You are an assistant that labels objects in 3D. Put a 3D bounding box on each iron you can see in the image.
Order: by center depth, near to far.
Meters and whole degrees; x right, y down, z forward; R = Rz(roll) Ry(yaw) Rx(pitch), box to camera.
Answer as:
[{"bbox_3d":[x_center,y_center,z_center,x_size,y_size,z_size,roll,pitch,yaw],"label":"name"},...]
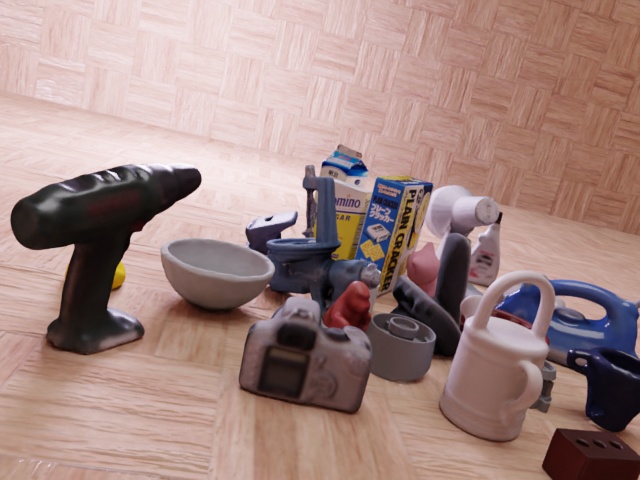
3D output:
[{"bbox_3d":[0.417,0.127,0.976,0.257,0.141,0.119,18,15,16],"label":"iron"}]

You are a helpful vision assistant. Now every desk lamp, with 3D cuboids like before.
[{"bbox_3d":[0.295,-0.001,1.207,0.118,0.213,0.203,9,15,-17],"label":"desk lamp"}]

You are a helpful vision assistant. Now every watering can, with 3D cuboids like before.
[{"bbox_3d":[0.212,0.124,0.683,0.101,0.194,0.172,4,17,-34],"label":"watering can"}]

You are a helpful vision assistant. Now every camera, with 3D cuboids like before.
[{"bbox_3d":[-0.013,0.118,0.680,0.143,0.101,0.137,13,14,-3],"label":"camera"}]

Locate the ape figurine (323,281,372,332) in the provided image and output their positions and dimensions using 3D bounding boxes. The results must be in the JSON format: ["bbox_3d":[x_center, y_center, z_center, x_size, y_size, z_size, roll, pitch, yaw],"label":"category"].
[{"bbox_3d":[0.045,0.103,0.811,0.078,0.092,0.075,3,18,-36],"label":"ape figurine"}]

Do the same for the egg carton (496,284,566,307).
[{"bbox_3d":[0.409,0.126,1.122,0.107,0.069,0.150,12,14,-9],"label":"egg carton"}]

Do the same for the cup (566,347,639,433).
[{"bbox_3d":[0.377,0.198,0.758,0.117,0.095,0.092,17,14,10],"label":"cup"}]

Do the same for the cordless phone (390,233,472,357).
[{"bbox_3d":[0.178,0.069,0.878,0.094,0.185,0.147,7,15,-24],"label":"cordless phone"}]

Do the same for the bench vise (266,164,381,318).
[{"bbox_3d":[0.012,0.001,0.911,0.207,0.220,0.122,17,15,13],"label":"bench vise"}]

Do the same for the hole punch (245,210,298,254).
[{"bbox_3d":[-0.098,-0.021,1.156,0.101,0.091,0.108,13,14,-3],"label":"hole punch"}]

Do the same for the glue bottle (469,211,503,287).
[{"bbox_3d":[0.381,0.017,1.301,0.078,0.173,0.037,15,14,3],"label":"glue bottle"}]

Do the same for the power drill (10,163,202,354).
[{"bbox_3d":[-0.235,0.013,0.651,0.075,0.208,0.230,21,16,26],"label":"power drill"}]

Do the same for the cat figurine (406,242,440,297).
[{"bbox_3d":[0.207,0.064,1.068,0.128,0.118,0.067,7,16,-25],"label":"cat figurine"}]

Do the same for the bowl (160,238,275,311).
[{"bbox_3d":[-0.153,0.057,0.835,0.167,0.075,0.167,13,14,-3],"label":"bowl"}]

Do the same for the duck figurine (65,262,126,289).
[{"bbox_3d":[-0.310,0.019,0.805,0.077,0.086,0.104,15,14,5],"label":"duck figurine"}]
